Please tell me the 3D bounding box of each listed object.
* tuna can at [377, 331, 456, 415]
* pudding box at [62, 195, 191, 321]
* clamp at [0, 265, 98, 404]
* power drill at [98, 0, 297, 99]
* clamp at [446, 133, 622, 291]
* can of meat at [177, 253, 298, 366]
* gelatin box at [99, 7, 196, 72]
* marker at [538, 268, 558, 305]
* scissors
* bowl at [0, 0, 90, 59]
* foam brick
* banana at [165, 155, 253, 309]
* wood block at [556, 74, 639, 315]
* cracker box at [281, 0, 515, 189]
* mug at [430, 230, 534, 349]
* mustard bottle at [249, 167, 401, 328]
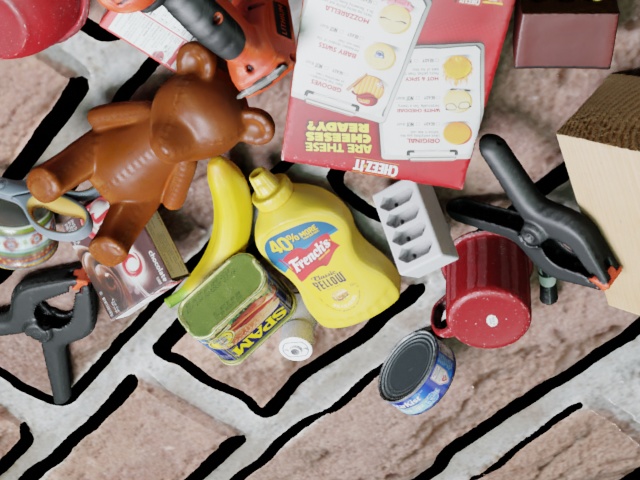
[{"bbox_3d":[0.102,0.140,1.122,0.033,0.086,0.086,36,126,-24],"label":"tuna can"},{"bbox_3d":[-0.190,0.009,1.043,0.090,0.039,0.113,-32,85,30],"label":"pudding box"},{"bbox_3d":[-0.299,0.099,1.170,0.164,0.036,0.210,39,125,-24],"label":"clamp"},{"bbox_3d":[-0.100,-0.207,0.812,0.057,0.184,0.187,-29,138,29],"label":"power drill"},{"bbox_3d":[0.189,-0.011,0.963,0.171,0.039,0.120,44,156,6],"label":"clamp"},{"bbox_3d":[-0.082,0.068,1.062,0.102,0.057,0.084,-42,151,-1],"label":"can of meat"},{"bbox_3d":[-0.129,-0.190,0.904,0.089,0.030,0.073,30,127,-21],"label":"gelatin box"},{"bbox_3d":[0.222,0.018,1.045,0.020,0.020,0.121,-5,130,11],"label":"marker"},{"bbox_3d":[-0.289,-0.061,1.034,0.202,0.096,0.016,28,154,23],"label":"scissors"},{"bbox_3d":[-0.274,-0.199,0.872,0.162,0.055,0.162,10,146,7],"label":"bowl"},{"bbox_3d":[0.196,-0.173,0.862,0.078,0.053,0.051,1,131,5],"label":"foam brick"},{"bbox_3d":[-0.097,-0.006,1.040,0.037,0.069,0.198,43,133,26],"label":"banana"},{"bbox_3d":[0.289,-0.031,0.927,0.091,0.090,0.206,20,146,46],"label":"wood block"},{"bbox_3d":[0.061,-0.155,0.883,0.164,0.072,0.214,10,132,0],"label":"cracker box"},{"bbox_3d":[0.155,0.057,1.046,0.117,0.081,0.093,-32,120,30],"label":"mug"},{"bbox_3d":[-0.007,0.002,1.035,0.096,0.058,0.191,-22,124,26],"label":"mustard bottle"}]
